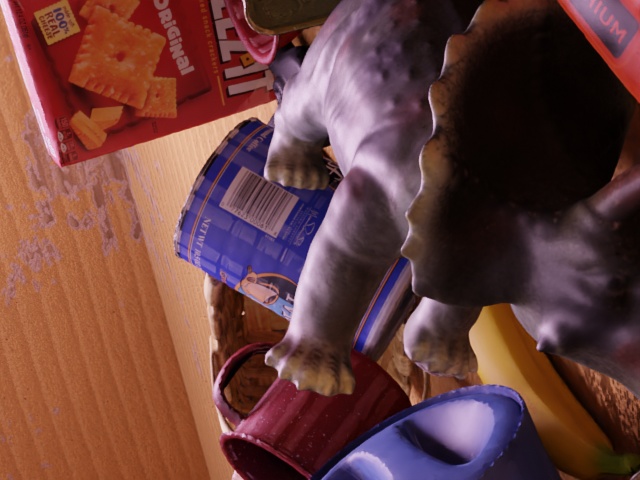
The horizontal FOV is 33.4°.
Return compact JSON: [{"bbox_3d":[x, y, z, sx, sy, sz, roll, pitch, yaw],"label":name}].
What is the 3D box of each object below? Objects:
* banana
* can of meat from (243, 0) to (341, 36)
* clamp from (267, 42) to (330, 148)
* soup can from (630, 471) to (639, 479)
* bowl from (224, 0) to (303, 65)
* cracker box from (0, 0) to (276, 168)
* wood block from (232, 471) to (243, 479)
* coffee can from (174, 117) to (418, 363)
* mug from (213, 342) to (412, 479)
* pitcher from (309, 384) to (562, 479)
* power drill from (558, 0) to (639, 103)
[{"bbox_3d":[0.107,0.054,0.575,0.198,0.037,0.070,61,142,32],"label":"banana"},{"bbox_3d":[-0.006,-0.167,0.596,0.057,0.102,0.084,87,163,-45],"label":"can of meat"},{"bbox_3d":[-0.017,-0.110,0.840,0.172,0.039,0.120,-128,19,-53],"label":"clamp"},{"bbox_3d":[0.152,0.148,0.437,0.068,0.068,0.102,-125,23,-52],"label":"soup can"},{"bbox_3d":[-0.035,-0.208,0.750,0.162,0.055,0.162,162,90,-76],"label":"bowl"},{"bbox_3d":[-0.144,-0.170,0.894,0.072,0.213,0.164,-130,25,-53],"label":"cracker box"},{"bbox_3d":[0.033,0.227,0.715,0.206,0.090,0.091,18,95,39],"label":"wood block"},{"bbox_3d":[-0.004,0.001,0.662,0.140,0.102,0.103,29,154,11],"label":"coffee can"},{"bbox_3d":[-0.008,0.106,0.627,0.117,0.081,0.093,36,153,6],"label":"mug"},{"bbox_3d":[0.099,0.200,0.541,0.243,0.149,0.145,59,151,-10],"label":"pitcher"},{"bbox_3d":[0.118,-0.117,0.268,0.188,0.057,0.184,95,157,-52],"label":"power drill"}]
